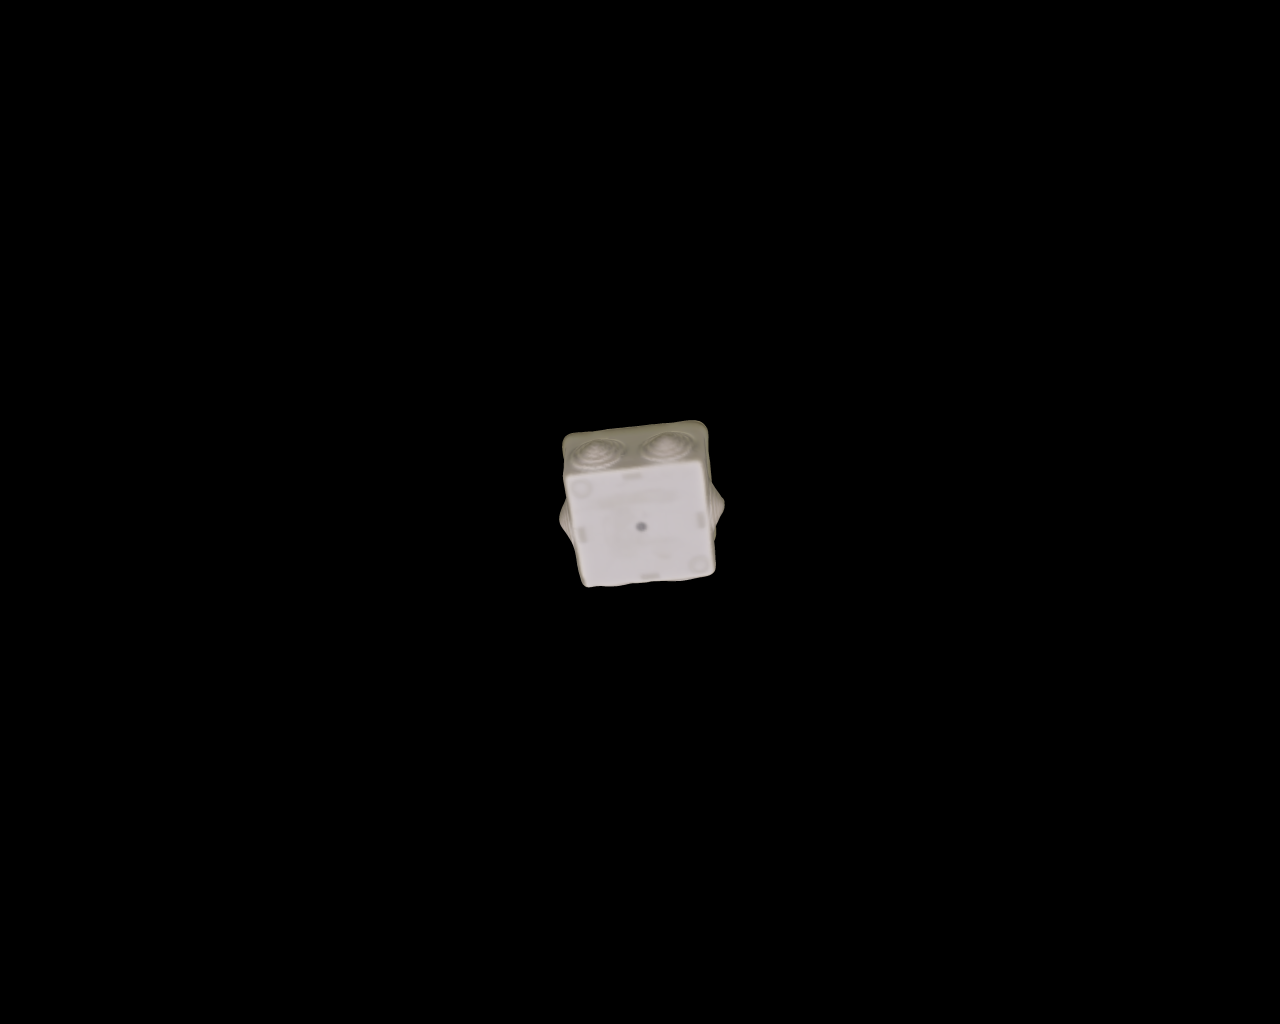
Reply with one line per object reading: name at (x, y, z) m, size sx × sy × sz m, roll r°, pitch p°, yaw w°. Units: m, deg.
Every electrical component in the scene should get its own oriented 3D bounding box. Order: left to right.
electrical component at (0.001, -0.003, 0.650) m, size 0.100 × 0.099 × 0.048 m, roll -5°, pitch 31°, yaw 3°
